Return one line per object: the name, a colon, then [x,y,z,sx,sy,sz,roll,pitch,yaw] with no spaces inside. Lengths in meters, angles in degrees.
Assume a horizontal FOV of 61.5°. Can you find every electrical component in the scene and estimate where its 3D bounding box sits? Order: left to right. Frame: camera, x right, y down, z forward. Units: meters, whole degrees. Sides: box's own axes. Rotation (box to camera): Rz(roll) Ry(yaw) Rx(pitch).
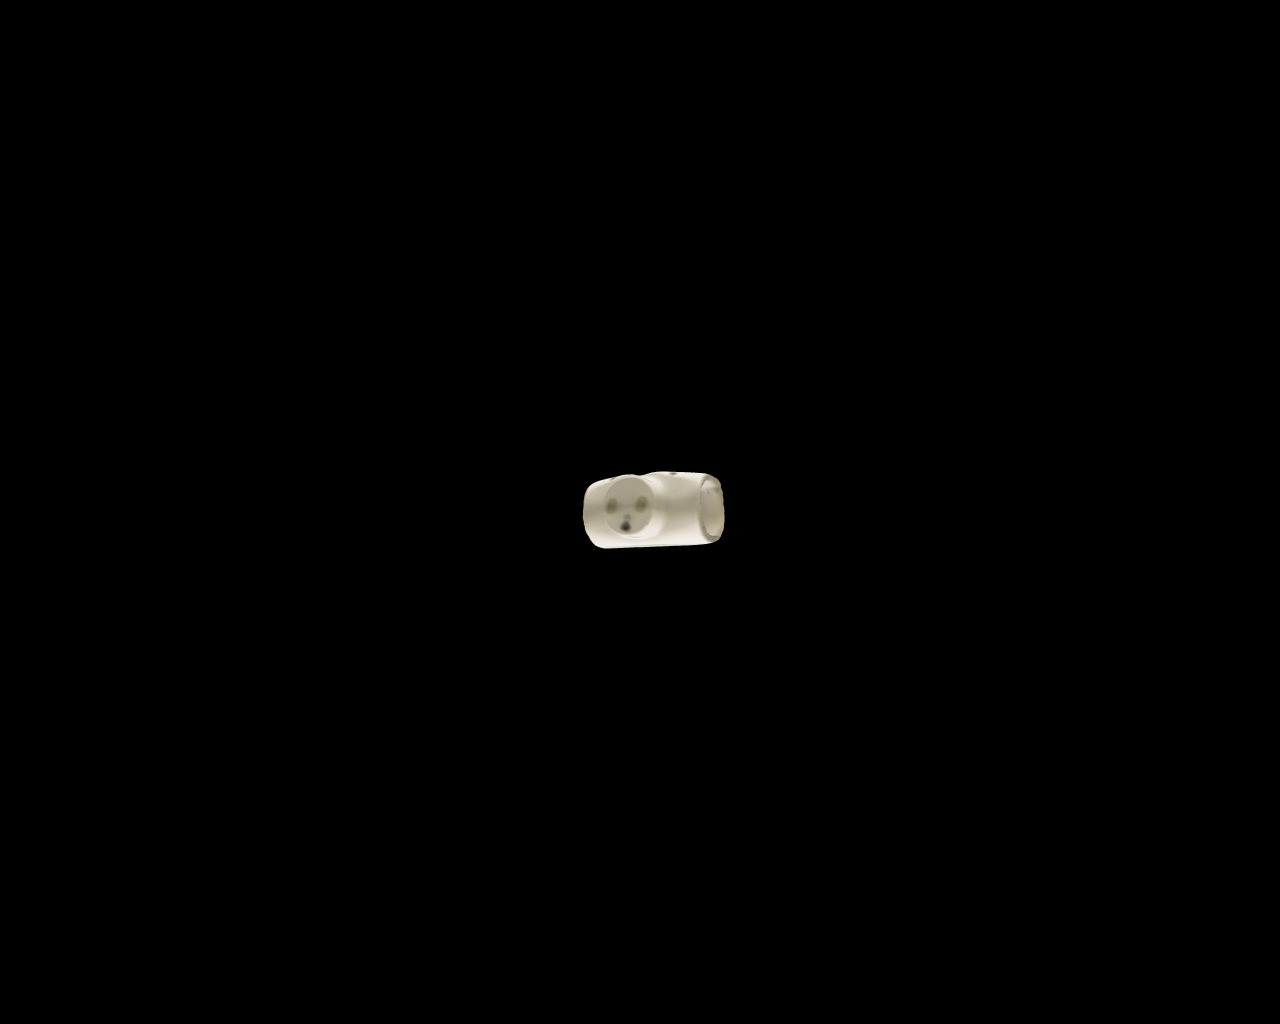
electrical component: [0.001,-0.003,0.650,0.077,0.043,0.079,-3,-7,26]
